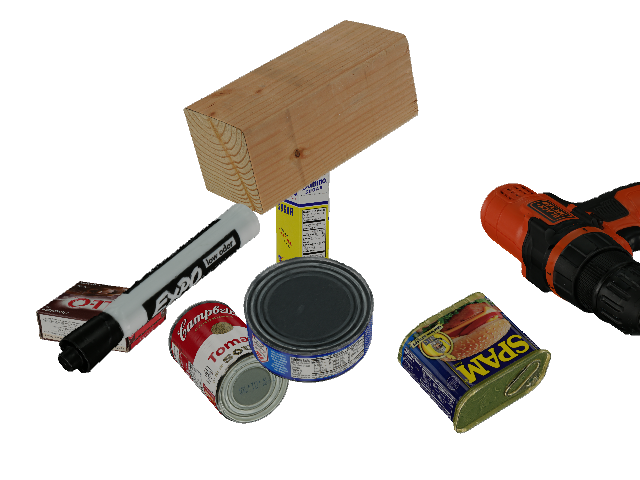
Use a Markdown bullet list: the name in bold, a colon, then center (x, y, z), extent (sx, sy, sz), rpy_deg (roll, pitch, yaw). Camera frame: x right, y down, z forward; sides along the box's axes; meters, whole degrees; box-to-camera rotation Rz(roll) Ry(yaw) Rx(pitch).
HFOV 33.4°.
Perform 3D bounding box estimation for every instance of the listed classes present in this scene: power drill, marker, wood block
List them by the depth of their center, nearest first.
- **marker**: center (-0.073, 0.021, 0.492), extent (0.020, 0.020, 0.120), rpy_deg (0, 32, 46)
- **power drill**: center (0.229, -0.004, 0.735), extent (0.187, 0.057, 0.185), rpy_deg (-12, 29, -19)
- **wood block**: center (-0.013, -0.122, 1.010), extent (0.205, 0.091, 0.090), rpy_deg (-34, 39, -29)

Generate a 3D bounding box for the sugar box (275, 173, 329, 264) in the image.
- **sugar box**: center (-0.023, -0.018, 1.290), extent (0.048, 0.176, 0.093), rpy_deg (-11, 25, -18)

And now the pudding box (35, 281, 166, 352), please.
- **pudding box**: center (-0.239, 0.083, 1.171), extent (0.114, 0.039, 0.090), rpy_deg (4, 20, 19)

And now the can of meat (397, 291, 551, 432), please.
- **can of meat**: center (0.129, 0.101, 0.908), extent (0.102, 0.057, 0.084), rpy_deg (-26, 53, -24)

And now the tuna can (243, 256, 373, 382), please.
- **tuna can**: center (-0.007, 0.052, 0.712), extent (0.086, 0.086, 0.034), rpy_deg (-1, -45, 1)

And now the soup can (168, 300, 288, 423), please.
- **soup can**: center (-0.079, 0.103, 0.908), extent (0.068, 0.068, 0.102), rpy_deg (0, 21, -32)
